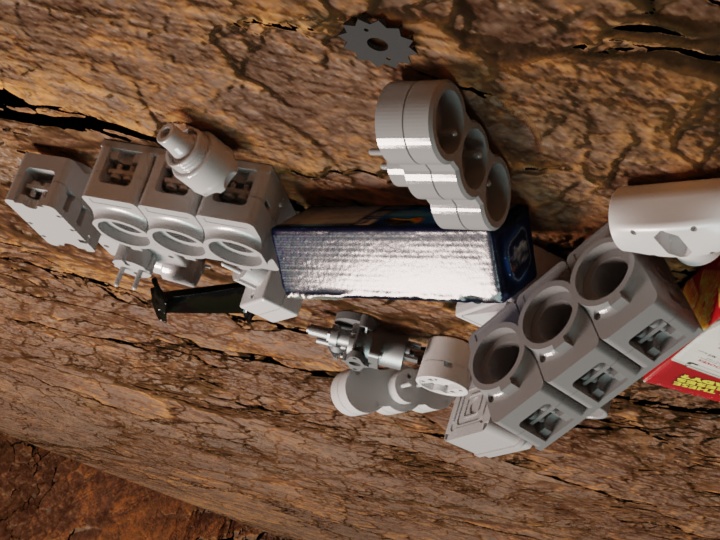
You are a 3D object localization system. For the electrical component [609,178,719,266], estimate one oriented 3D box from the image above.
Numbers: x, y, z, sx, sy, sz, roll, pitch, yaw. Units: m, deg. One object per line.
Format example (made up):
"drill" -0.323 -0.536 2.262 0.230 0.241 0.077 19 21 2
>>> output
"electrical component" 0.216 -0.028 0.705 0.077 0.043 0.079 -2 153 40

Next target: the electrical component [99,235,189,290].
"electrical component" -0.205 -0.017 0.994 0.083 0.075 0.047 9 158 18

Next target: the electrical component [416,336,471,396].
"electrical component" 0.090 0.099 1.111 0.055 0.047 0.055 14 159 5

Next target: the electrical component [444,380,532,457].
"electrical component" 0.148 0.158 1.176 0.057 0.078 0.113 24 158 -13

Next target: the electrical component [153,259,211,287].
"electrical component" -0.186 -0.010 1.047 0.078 0.040 0.040 16 159 3

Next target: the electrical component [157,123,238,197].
"electrical component" -0.125 -0.086 0.807 0.043 0.043 0.062 -2 152 39

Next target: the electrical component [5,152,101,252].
"electrical component" -0.263 -0.063 0.949 0.050 0.055 0.089 10 158 16

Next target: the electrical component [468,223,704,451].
"electrical component" 0.155 0.045 0.775 0.062 0.089 0.150 32 119 -31

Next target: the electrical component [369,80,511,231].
"electrical component" 0.042 -0.073 0.706 0.074 0.052 0.138 3 156 30

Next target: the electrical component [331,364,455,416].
"electrical component" 0.045 0.127 1.163 0.138 0.052 0.074 1 167 -27

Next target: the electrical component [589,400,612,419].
"electrical component" 0.223 0.116 1.058 0.055 0.047 0.055 14 159 5

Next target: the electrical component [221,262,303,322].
"electrical component" -0.089 0.001 0.969 0.077 0.065 0.047 27 157 -26

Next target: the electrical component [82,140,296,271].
"electrical component" -0.140 -0.049 0.887 0.150 0.061 0.089 10 158 15

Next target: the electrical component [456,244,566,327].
"electrical component" 0.123 0.022 0.873 0.062 0.061 0.096 24 158 -20
